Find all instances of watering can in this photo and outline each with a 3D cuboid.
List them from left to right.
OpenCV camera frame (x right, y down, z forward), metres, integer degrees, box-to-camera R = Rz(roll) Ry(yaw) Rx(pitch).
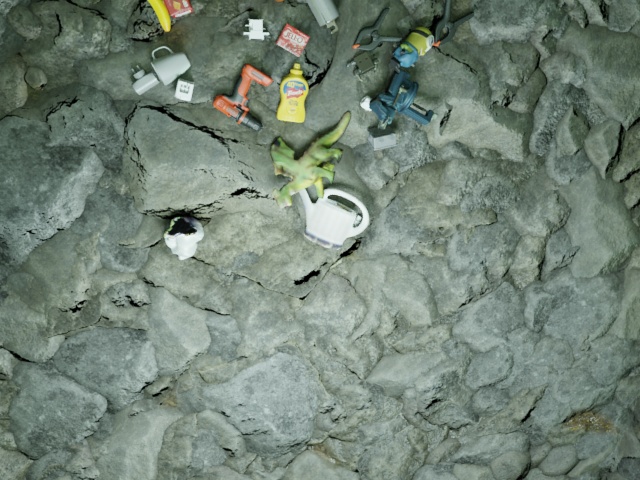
[{"bbox_3d":[0.006,-0.096,1.899,0.347,0.105,0.222,23,102,-6],"label":"watering can"}]

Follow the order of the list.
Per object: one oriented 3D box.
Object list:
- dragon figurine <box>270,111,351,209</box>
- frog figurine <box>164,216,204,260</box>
[{"bbox_3d":[-0.054,-0.292,1.799,0.242,0.121,0.414,17,79,-5],"label":"dragon figurine"},{"bbox_3d":[-0.479,-0.007,1.833,0.138,0.125,0.156,-23,150,-12],"label":"frog figurine"}]
